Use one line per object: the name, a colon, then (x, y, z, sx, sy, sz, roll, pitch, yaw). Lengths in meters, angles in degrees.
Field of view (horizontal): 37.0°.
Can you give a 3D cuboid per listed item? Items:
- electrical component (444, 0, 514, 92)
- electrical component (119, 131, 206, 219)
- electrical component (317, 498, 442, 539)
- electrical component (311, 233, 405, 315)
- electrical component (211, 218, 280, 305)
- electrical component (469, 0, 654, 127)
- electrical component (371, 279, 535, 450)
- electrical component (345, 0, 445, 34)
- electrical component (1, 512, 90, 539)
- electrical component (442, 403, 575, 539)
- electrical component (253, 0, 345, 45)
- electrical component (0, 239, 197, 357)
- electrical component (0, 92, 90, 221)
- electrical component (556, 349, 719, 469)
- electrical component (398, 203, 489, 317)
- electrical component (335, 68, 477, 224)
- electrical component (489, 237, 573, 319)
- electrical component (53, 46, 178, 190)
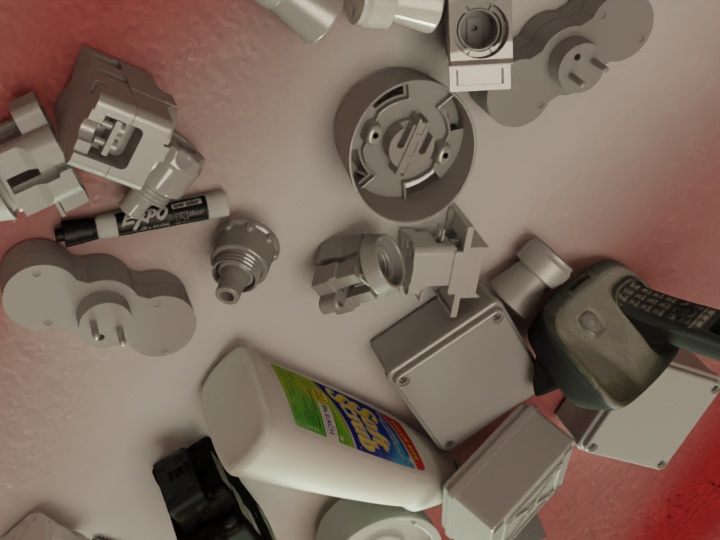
electrical component: (0.079, -0.164, 0.731, 0.042, 0.063, 0.081, -3, 105, -1)
electrical component: (-0.138, -0.062, 0.727, 0.043, 0.043, 0.062, 33, 106, -34)
electrical component: (0.013, 0.242, 0.966, 0.108, 0.060, 0.108, -10, 124, -16)
electrical component: (0.000, 0.000, 0.806, 0.055, 0.066, 0.048, -17, 133, 30)
electrical component: (-0.086, -0.003, 0.768, 0.048, 0.062, 0.048, 8, 136, 8)
electrical component: (0.150, -0.150, 0.768, 0.138, 0.073, 0.052, -33, 126, 1)
electrical component: (0.083, 0.078, 0.894, 0.109, 0.056, 0.108, -34, 127, 1)
electrical component: (0.023, -0.182, 0.716, 0.055, 0.045, 0.045, -1, 120, -21)
electrical component: (-0.253, 0.235, 0.846, 0.080, 0.080, 0.051, -41, 120, 6)
electrical component: (0.124, 0.184, 0.915, 0.109, 0.056, 0.108, -42, 155, -21)
electrical component: (-0.048, -0.180, 0.692, 0.065, 0.044, 0.044, 28, 107, -28)
electrical component: (-0.179, 0.029, 0.749, 0.138, 0.073, 0.052, 17, 113, -29)
electrical component: (-0.216, -0.066, 0.686, 0.057, 0.058, 0.078, -26, 127, -8)
electrical component: (0.256, 0.119, 0.988, 0.109, 0.056, 0.108, 17, 112, -30)
electrical component: (0.061, -0.007, 0.842, 0.064, 0.042, 0.081, -2, 120, -19)
electrical component: (0.032, -0.091, 0.764, 0.099, 0.064, 0.099, -10, 123, -16)
electrical component: (0.140, 0.006, 0.879, 0.055, 0.045, 0.045, -47, 125, 10)
electrical component: (-0.152, -0.094, 0.672, 0.056, 0.089, 0.050, 20, 111, -31)
